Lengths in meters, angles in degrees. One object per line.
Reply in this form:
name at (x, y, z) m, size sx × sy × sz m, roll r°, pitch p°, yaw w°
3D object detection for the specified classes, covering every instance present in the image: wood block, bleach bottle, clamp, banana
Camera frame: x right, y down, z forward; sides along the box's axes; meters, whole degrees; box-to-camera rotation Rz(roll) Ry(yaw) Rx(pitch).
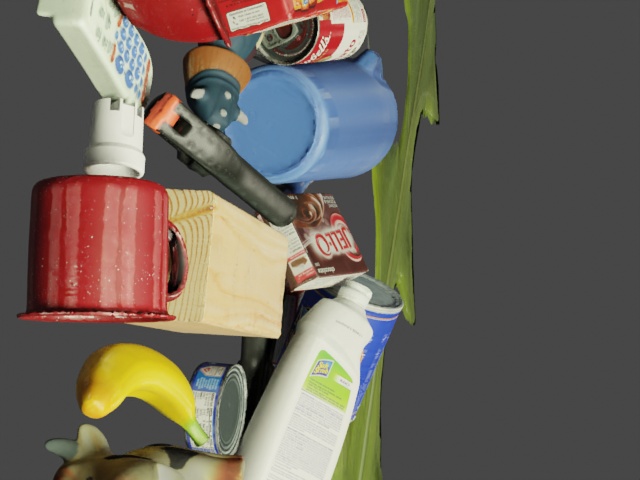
wood block at (-0.094, 0.023, 0.801) m, size 0.206 × 0.091 × 0.090 m, roll 34°, pitch 60°, yaw -75°
bleach bottle at (-0.007, 0.160, 1.021) m, size 0.102 × 0.068 × 0.250 m, roll 35°, pitch 73°, yaw -33°
clamp at (-0.064, 0.131, 1.086) m, size 0.164 × 0.036 × 0.210 m, roll 9°, pitch 88°, yaw -84°
clamp at (-0.092, -0.071, 0.804) m, size 0.039 × 0.120 × 0.171 m, roll -57°, pitch 150°, yaw -8°
banana at (-0.127, 0.103, 0.753) m, size 0.037 × 0.070 × 0.197 m, roll -42°, pitch 158°, yaw 2°

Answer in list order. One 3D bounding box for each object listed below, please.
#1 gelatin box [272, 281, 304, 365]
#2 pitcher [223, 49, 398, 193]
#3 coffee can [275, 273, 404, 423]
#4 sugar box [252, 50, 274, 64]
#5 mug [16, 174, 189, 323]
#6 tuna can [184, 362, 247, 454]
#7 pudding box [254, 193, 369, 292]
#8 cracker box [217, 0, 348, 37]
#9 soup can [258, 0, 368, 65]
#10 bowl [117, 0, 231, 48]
gelatin box at (-0.034, 0.091, 1.213) m, size 0.073 × 0.030 × 0.089 m, roll -38°, pitch 136°, yaw -73°
pitcher at (-0.016, -0.110, 1.065) m, size 0.242 × 0.145 × 0.149 m, roll -25°, pitch 105°, yaw -71°
coffee can at (0.016, 0.110, 1.131) m, size 0.102 × 0.103 × 0.140 m, roll -39°, pitch 152°, yaw -73°
sugar box at (-0.029, -0.263, 1.002) m, size 0.093 × 0.048 × 0.176 m, roll -33°, pitch 143°, yaw -46°
mug at (-0.124, 0.008, 0.646) m, size 0.117 × 0.093 × 0.081 m, roll 8°, pitch 79°, yaw -48°
tuna can at (-0.094, 0.154, 0.966) m, size 0.086 × 0.034 × 0.086 m, roll 4°, pitch 90°, yaw -77°
pudding box at (-0.007, 0.001, 1.041) m, size 0.113 × 0.039 × 0.090 m, roll -6°, pitch 67°, yaw -60°
cracker box at (-0.055, -0.268, 0.810) m, size 0.164 × 0.072 × 0.214 m, roll -44°, pitch 119°, yaw -67°
soup can at (-0.007, -0.195, 0.965) m, size 0.102 × 0.069 × 0.068 m, roll -22°, pitch 116°, yaw -59°
bowl at (-0.110, -0.187, 0.670) m, size 0.162 × 0.055 × 0.162 m, roll -25°, pitch 93°, yaw -89°
